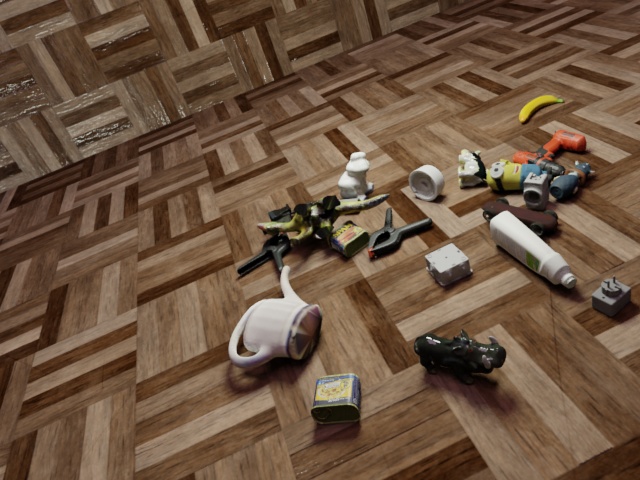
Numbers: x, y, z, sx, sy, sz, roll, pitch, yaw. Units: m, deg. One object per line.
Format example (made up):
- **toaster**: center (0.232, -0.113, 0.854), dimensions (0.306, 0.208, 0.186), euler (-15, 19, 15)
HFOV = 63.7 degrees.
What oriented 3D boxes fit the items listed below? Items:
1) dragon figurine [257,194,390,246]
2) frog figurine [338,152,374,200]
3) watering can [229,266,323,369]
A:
- **dragon figurine**: center (0.005, -0.081, 1.610), dimensions (0.410, 0.121, 0.244), euler (-15, 9, -2)
- **frog figurine**: center (0.112, -0.215, 1.729), dimensions (0.123, 0.156, 0.139), euler (17, 49, 45)
- **watering can**: center (-0.092, 0.189, 1.319), dimensions (0.224, 0.102, 0.355), euler (3, 40, 30)
